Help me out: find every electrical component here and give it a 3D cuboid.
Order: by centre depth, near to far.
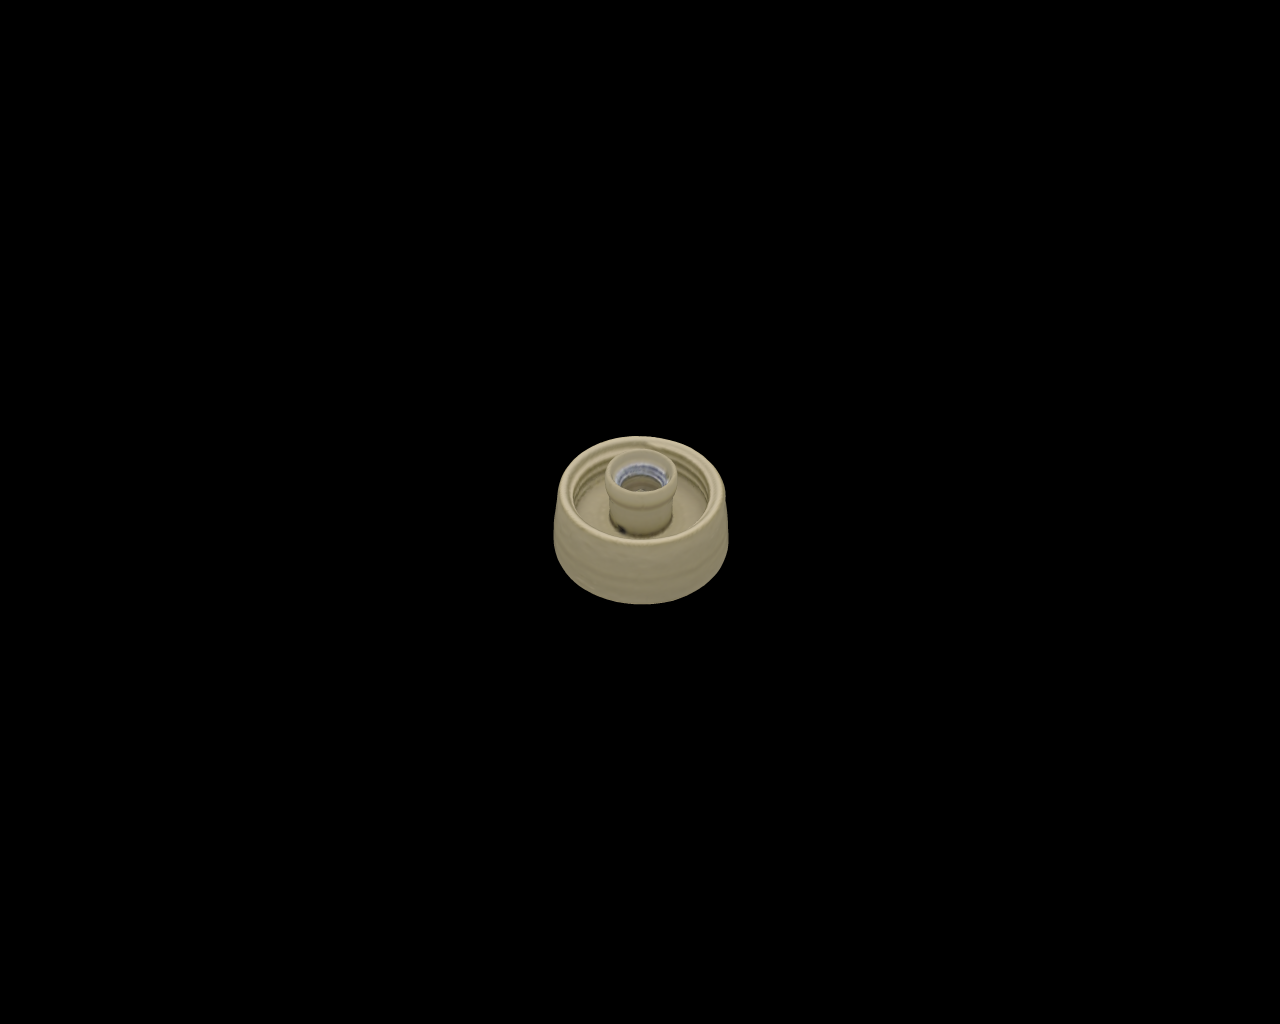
[{"bbox_3d":[0.001,-0.003,0.650,0.108,0.060,0.108,0,43,0],"label":"electrical component"}]
